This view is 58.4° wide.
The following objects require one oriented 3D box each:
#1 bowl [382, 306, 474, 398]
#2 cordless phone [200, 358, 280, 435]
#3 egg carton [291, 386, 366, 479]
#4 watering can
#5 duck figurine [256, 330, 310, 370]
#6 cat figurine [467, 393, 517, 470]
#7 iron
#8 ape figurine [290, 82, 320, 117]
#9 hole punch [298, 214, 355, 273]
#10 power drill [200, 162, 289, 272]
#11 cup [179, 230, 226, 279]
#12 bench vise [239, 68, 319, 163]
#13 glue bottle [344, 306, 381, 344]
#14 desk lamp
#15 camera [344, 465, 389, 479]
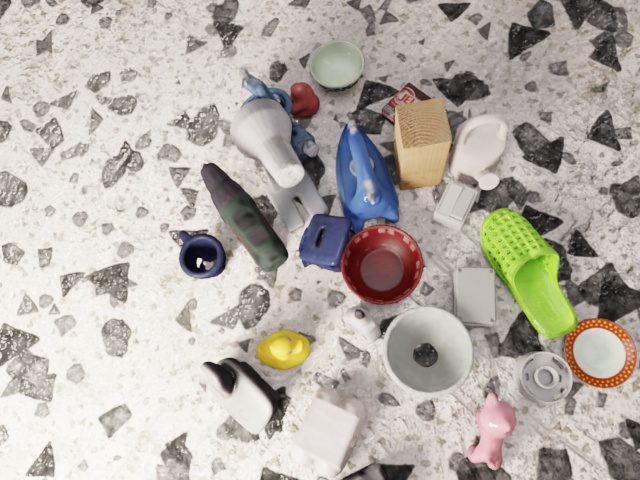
[{"bbox_3d":[0.200,0.211,1.075,0.167,0.075,0.167,-2,73,6],"label":"bowl"},{"bbox_3d":[-0.152,0.278,1.035,0.147,0.185,0.094,37,81,15],"label":"cordless phone"},{"bbox_3d":[0.017,0.354,1.055,0.107,0.069,0.150,21,77,12],"label":"egg carton"},{"bbox_3d":[0.315,-0.183,1.116,0.101,0.194,0.172,-28,73,-2],"label":"watering can"},{"bbox_3d":[-0.074,0.208,1.099,0.104,0.086,0.077,-6,73,4],"label":"duck figurine"},{"bbox_3d":[0.307,0.337,1.004,0.067,0.118,0.128,12,75,10],"label":"cat figurine"},{"bbox_3d":[0.082,-0.155,1.160,0.118,0.141,0.258,-15,73,2],"label":"iron"},{"bbox_3d":[-0.041,-0.312,1.246,0.076,0.092,0.078,32,79,14],"label":"ape figurine"},{"bbox_3d":[0.011,0.004,1.148,0.101,0.091,0.109,16,76,11],"label":"hole punch"},{"bbox_3d":[-0.138,-0.028,1.111,0.075,0.208,0.229,-38,73,-5],"label":"power drill"},{"bbox_3d":[-0.237,0.034,1.163,0.092,0.095,0.117,-43,74,-7],"label":"cup"},{"bbox_3d":[-0.084,-0.260,1.168,0.207,0.220,0.121,22,77,12],"label":"bench vise"},{"bbox_3d":[0.077,0.149,1.055,0.078,0.173,0.037,40,81,16],"label":"glue bottle"},{"bbox_3d":[-0.076,-0.150,1.138,0.118,0.214,0.203,-31,73,-3],"label":"desk lamp"},{"bbox_3d":[0.072,0.480,0.996,0.143,0.101,0.136,-28,73,-2],"label":"camera"}]
